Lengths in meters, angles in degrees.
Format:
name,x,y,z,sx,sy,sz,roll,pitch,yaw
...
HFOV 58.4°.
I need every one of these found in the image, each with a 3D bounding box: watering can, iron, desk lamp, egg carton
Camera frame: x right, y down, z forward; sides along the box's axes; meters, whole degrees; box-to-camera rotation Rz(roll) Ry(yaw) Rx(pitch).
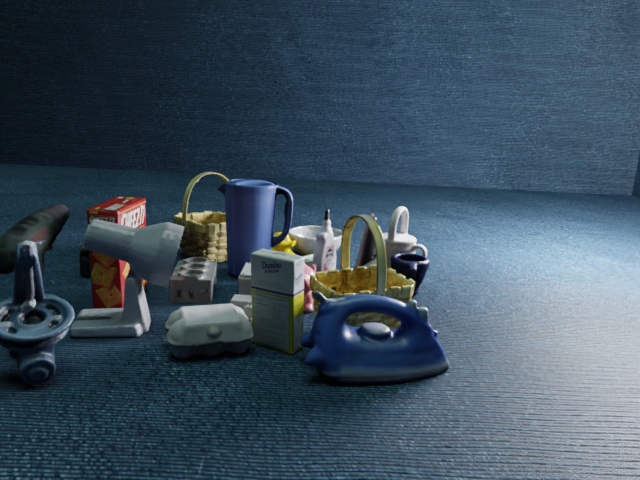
name,x,y,z,sx,sy,sz,roll,pitch,yaw
watering can,0.187,0.009,1.460,0.172,0.194,0.101,5,14,10
iron,0.100,0.154,0.965,0.258,0.141,0.118,1,14,-9
desk lamp,-0.355,0.066,1.067,0.203,0.213,0.117,0,14,-11
egg carton,-0.197,0.161,1.019,0.150,0.069,0.107,-2,15,-20

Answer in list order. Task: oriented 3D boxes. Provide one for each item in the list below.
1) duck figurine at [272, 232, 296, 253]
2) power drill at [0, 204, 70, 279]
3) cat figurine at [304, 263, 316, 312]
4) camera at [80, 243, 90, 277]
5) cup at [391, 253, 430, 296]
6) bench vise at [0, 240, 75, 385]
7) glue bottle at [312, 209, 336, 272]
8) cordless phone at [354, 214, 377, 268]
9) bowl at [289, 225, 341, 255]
name,x,y,z,sx,sy,sz,roll,pitch,yaw
duck figurine,-0.112,0.020,1.579,0.104,0.086,0.078,7,14,16
power drill,-0.546,0.050,1.103,0.075,0.208,0.229,4,14,2
cat figurine,-0.033,0.090,1.242,0.067,0.118,0.128,8,15,19
camera,-0.506,0.041,1.374,0.143,0.101,0.136,0,14,-13
cup,0.211,0.089,1.350,0.091,0.095,0.118,3,14,1
bench vise,-0.474,0.096,0.908,0.206,0.220,0.122,15,18,40
glue bottle,0.014,0.005,1.482,0.037,0.173,0.078,11,16,30
cordless phone,0.109,0.036,1.352,0.094,0.185,0.147,3,14,-1
bowl,-0.013,0.011,1.659,0.167,0.075,0.167,3,14,0
